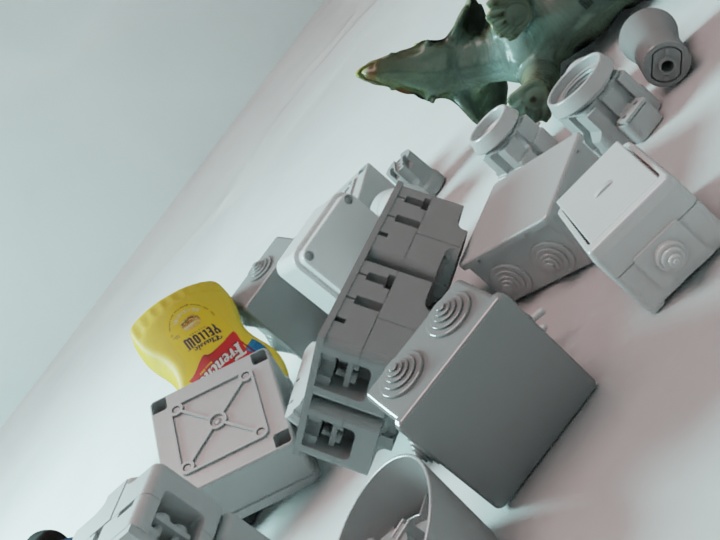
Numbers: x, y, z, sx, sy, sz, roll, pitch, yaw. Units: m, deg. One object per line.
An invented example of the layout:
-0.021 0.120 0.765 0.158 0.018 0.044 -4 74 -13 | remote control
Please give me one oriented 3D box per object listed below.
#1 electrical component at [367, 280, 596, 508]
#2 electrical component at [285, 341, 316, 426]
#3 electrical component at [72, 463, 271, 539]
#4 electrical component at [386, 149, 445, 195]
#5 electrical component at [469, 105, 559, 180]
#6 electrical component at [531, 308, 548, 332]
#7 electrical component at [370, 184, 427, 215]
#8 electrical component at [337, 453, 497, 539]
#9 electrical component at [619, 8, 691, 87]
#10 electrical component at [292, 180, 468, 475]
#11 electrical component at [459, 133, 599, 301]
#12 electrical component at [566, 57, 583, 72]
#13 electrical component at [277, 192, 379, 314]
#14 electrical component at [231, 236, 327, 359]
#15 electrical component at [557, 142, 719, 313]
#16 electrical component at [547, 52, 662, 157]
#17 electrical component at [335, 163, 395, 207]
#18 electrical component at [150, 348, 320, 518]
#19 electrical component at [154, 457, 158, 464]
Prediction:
0.064 0.065 0.581 0.099 0.100 0.048 -51 28 -5 | electrical component
-0.013 0.088 0.814 0.050 0.056 0.089 -41 18 28 | electrical component
-0.088 0.187 0.615 0.089 0.150 0.061 -41 19 29 | electrical component
0.054 -0.092 1.065 0.040 0.046 0.040 -45 16 17 | electrical component
0.124 -0.102 0.881 0.066 0.055 0.048 -58 17 -25 | electrical component
0.084 0.052 0.650 0.077 0.047 0.065 -43 17 24 | electrical component
0.009 -0.018 1.008 0.138 0.052 0.074 -54 16 -15 | electrical component
0.022 0.153 0.551 0.099 0.064 0.099 -45 16 17 | electrical component
0.218 -0.160 0.787 0.044 0.044 0.065 -43 22 23 | electrical component
0.020 0.037 0.736 0.186 0.060 0.105 -63 -11 -51 | electrical component
0.124 -0.033 0.732 0.100 0.048 0.099 -32 24 48 | electrical component
0.182 -0.140 0.842 0.040 0.040 0.046 -41 23 29 | electrical component
0.000 0.000 0.879 0.078 0.113 0.057 -56 14 -22 | electrical component
-0.065 0.026 1.028 0.099 0.100 0.048 -54 29 -16 | electrical component
0.157 -0.026 0.604 0.061 0.061 0.096 -46 16 13 | electrical component
0.174 -0.120 0.780 0.058 0.057 0.078 -51 16 -5 | electrical component
-0.013 -0.040 1.112 0.109 0.056 0.108 -41 18 28 | electrical component
-0.098 0.131 0.829 0.109 0.056 0.108 -26 41 2 | electrical component
-0.163 0.200 0.974 0.059 0.054 0.095 -42 17 27 | electrical component
